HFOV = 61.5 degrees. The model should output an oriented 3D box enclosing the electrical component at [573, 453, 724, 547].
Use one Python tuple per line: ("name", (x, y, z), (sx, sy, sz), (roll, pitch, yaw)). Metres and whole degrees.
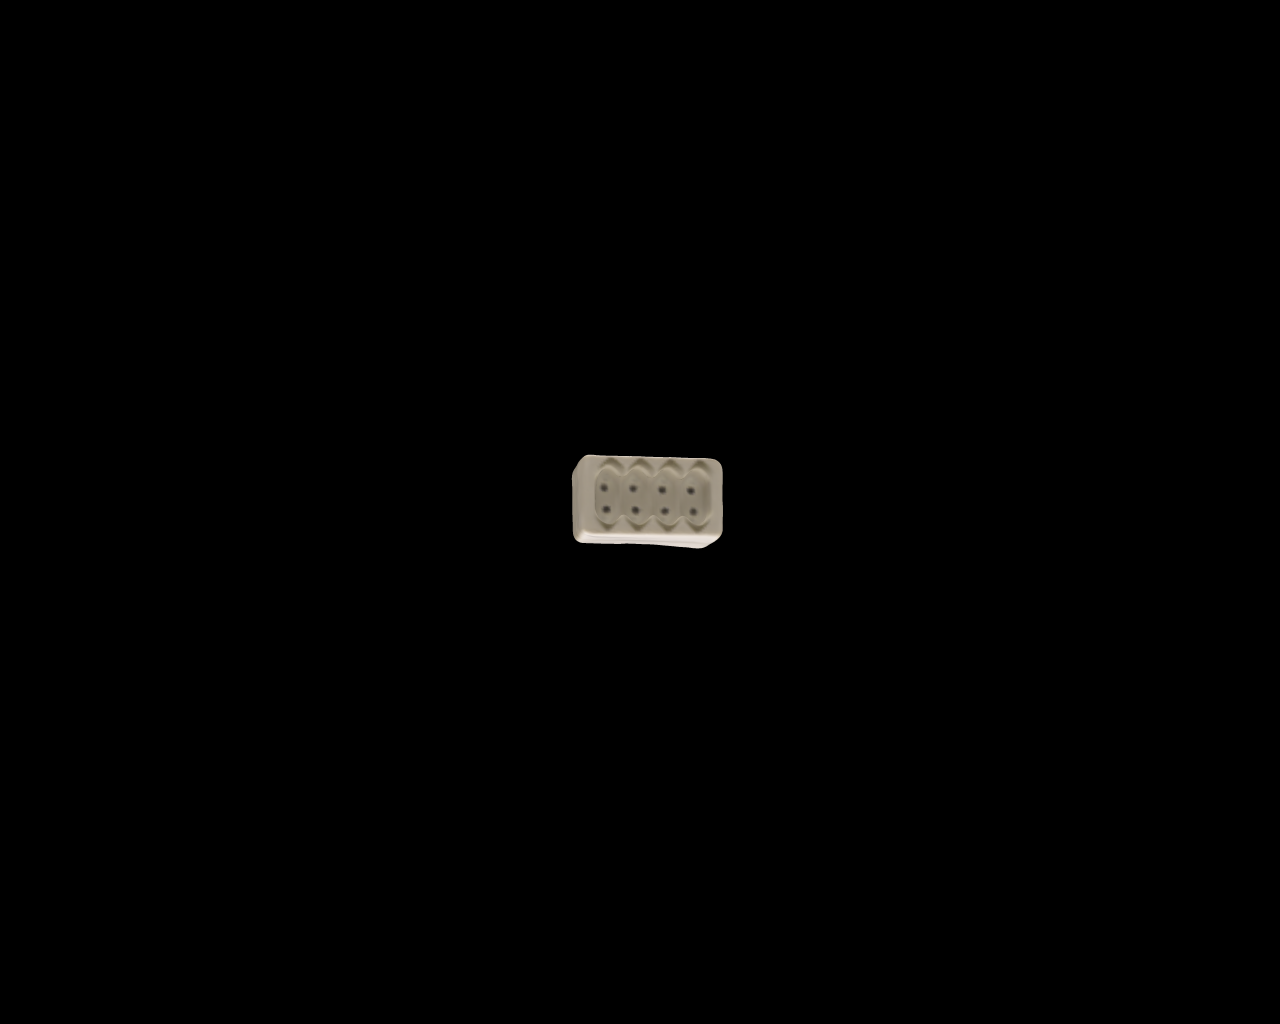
("electrical component", (0.001, -0.003, 0.650), (0.083, 0.047, 0.075), (2, -11, -12))
